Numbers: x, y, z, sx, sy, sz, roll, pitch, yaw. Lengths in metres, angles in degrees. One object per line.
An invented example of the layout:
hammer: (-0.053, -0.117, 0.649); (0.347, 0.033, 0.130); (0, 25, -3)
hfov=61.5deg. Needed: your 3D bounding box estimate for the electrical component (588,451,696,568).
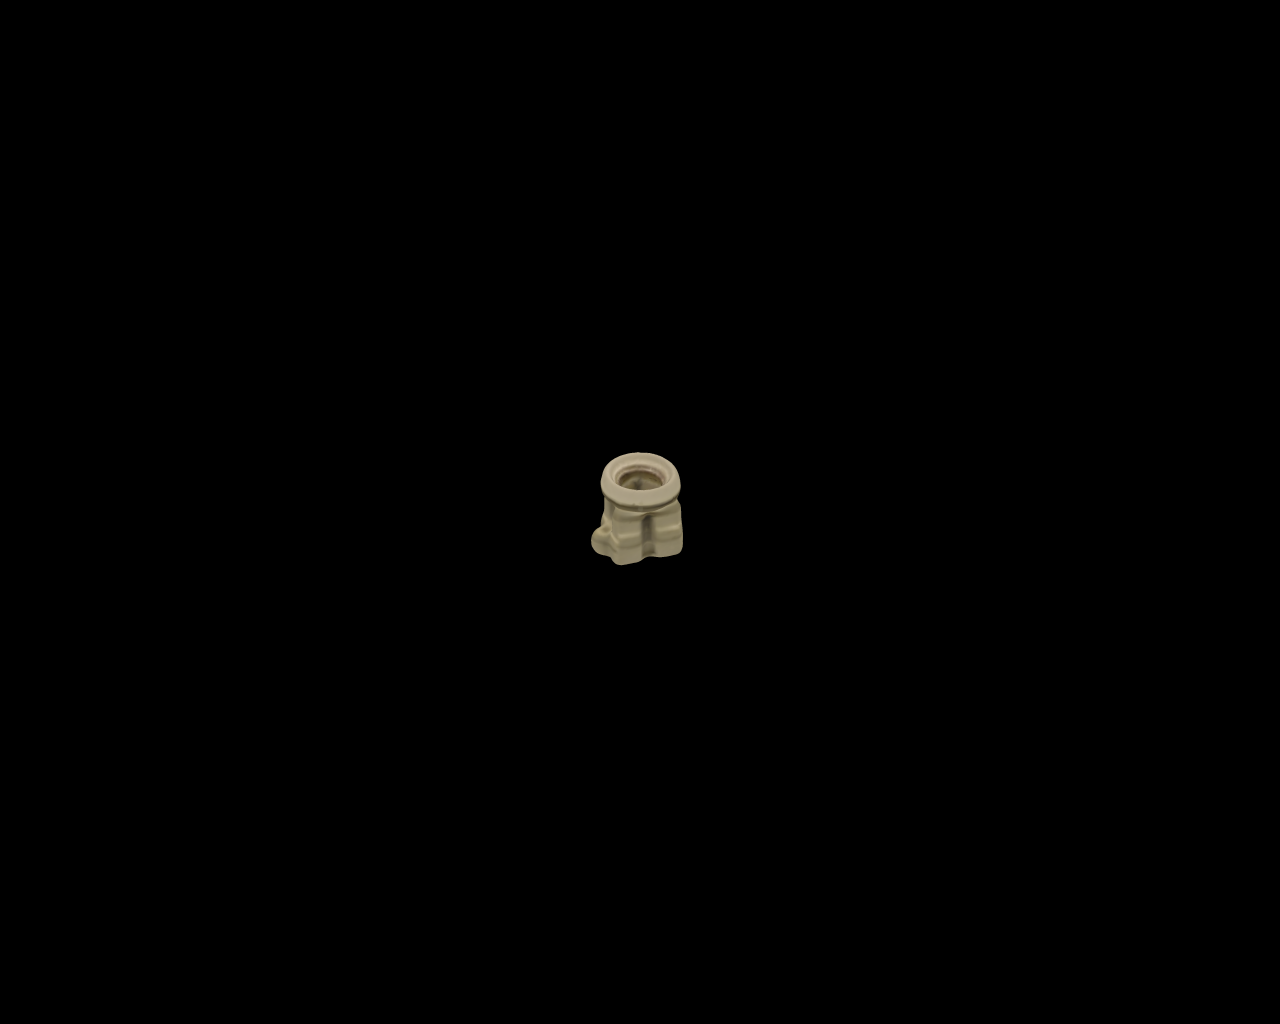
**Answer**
electrical component: (0.001, -0.003, 0.650); (0.066, 0.055, 0.048); (-11, 39, -13)
